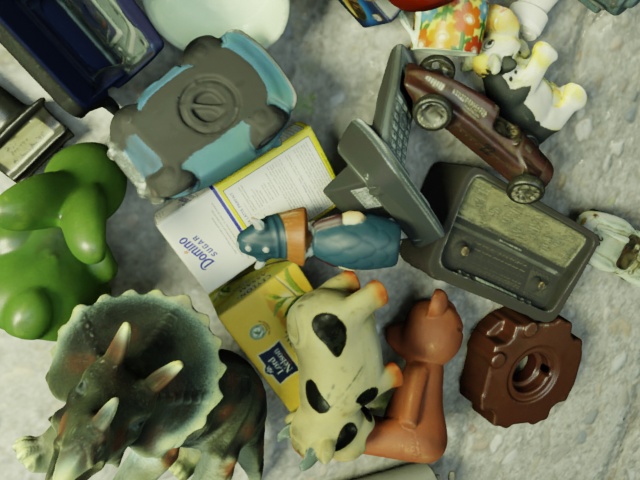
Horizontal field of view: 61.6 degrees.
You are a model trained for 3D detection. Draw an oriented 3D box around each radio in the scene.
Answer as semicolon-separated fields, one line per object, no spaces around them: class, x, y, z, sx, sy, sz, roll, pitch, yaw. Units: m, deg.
radio;0.217;0.007;0.652;0.229;0.073;0.131;22;96;-24

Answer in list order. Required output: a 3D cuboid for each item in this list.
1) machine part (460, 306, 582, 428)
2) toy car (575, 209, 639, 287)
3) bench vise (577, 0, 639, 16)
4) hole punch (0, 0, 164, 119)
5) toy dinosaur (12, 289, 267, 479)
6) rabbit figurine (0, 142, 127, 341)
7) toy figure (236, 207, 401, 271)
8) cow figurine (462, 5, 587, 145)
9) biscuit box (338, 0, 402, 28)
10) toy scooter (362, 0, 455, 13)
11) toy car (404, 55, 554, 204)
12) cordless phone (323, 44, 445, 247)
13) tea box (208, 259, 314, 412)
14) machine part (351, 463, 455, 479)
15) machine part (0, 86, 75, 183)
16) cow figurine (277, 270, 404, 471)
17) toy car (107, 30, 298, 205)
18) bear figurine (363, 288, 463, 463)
machine part;0.278;0.173;0.737;0.179;0.056;0.179;-7;109;-20
toy car;0.422;0.016;0.744;0.201;0.056;0.073;20;98;-25
bench vise;0.216;-0.316;0.461;0.129;0.240;0.224;-29;72;-4
hole punch;-0.188;-0.168;0.420;0.092;0.116;0.142;-41;114;2
toy dinosaur;-0.117;0.162;0.504;0.192;0.131;0.404;-49;152;1
rabbit figurine;-0.224;-0.010;0.451;0.121;0.159;0.170;21;82;-15
toy figure;-0.001;0.000;0.516;0.155;0.058;0.064;4;99;0
cow figurine;0.215;-0.177;0.604;0.167;0.068;0.098;37;96;-25
biscuit box;0.004;-0.288;0.489;0.202;0.063;0.059;39;90;-25
toy scooter;0.058;-0.229;0.418;0.184;0.135;0.075;2;105;-22
toy car;0.170;-0.117;0.558;0.202;0.053;0.089;34;49;-20
cordless phone;0.085;-0.099;0.568;0.146;0.089;0.184;43;54;-46
tea box;-0.034;0.104;0.589;0.098;0.068;0.169;-37;116;-8
machine part;0.070;0.346;0.696;0.243;0.079;0.079;-6;108;-20
machine part;-0.284;-0.112;0.446;0.084;0.039;0.138;-45;118;6
cow figurine;0.013;0.140;0.533;0.127;0.086;0.194;-21;114;-23
toy car;-0.099;-0.096;0.481;0.161;0.103;0.109;-42;82;-5
bear figurine;0.102;0.157;0.645;0.132;0.120;0.195;1;77;20
